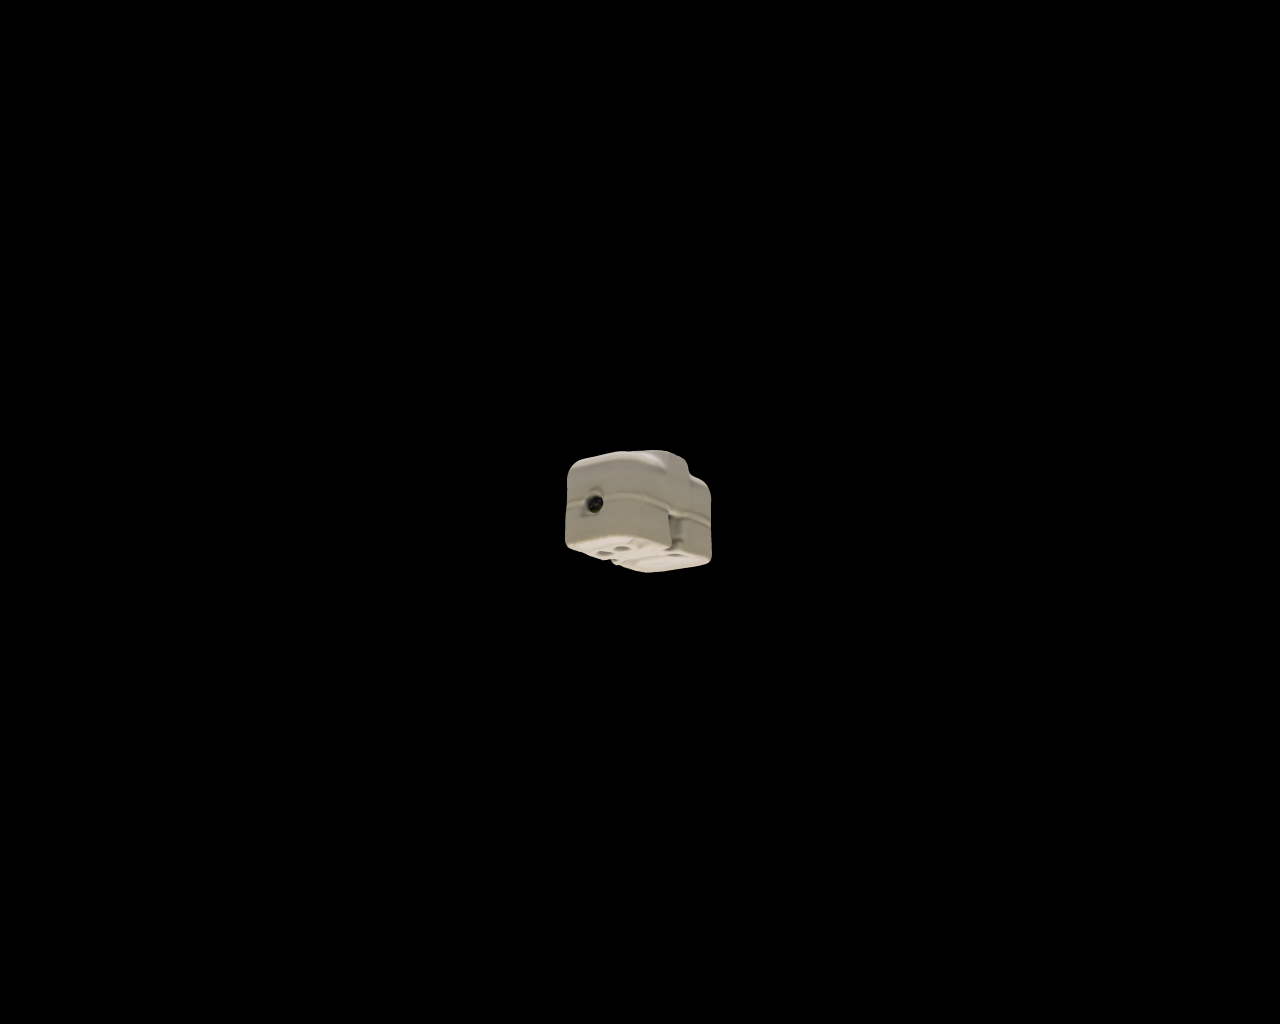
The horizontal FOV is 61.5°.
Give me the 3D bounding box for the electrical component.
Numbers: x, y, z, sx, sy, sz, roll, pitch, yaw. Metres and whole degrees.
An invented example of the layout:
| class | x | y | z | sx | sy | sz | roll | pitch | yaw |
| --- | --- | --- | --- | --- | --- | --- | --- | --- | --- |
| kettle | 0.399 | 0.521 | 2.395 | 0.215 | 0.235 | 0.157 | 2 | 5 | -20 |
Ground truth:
| class | x | y | z | sx | sy | sz | roll | pitch | yaw |
| --- | --- | --- | --- | --- | --- | --- | --- | --- | --- |
| electrical component | 0.001 | -0.003 | 0.650 | 0.053 | 0.059 | 0.095 | -11 | -19 | 34 |
